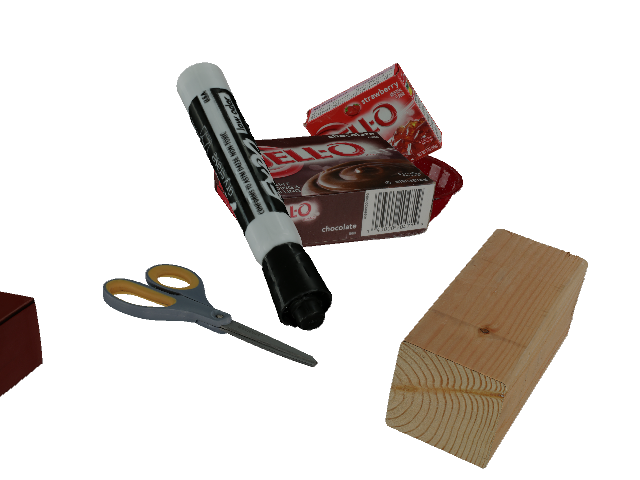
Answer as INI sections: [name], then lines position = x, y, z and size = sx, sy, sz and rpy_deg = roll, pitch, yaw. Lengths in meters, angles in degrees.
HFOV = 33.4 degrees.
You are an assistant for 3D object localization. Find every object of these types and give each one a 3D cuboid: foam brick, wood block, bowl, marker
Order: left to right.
[foam brick]
position = -0.233, 0.073, 0.715
size = 0.053, 0.051, 0.078
rpy_deg = 9, 28, 24
[marker]
position = -0.024, -0.018, 0.376
size = 0.020, 0.121, 0.020
rpy_deg = -17, -36, -13
[bowl]
position = 0.065, -0.049, 1.112
size = 0.162, 0.055, 0.162
rpy_deg = 6, 23, -3
[wood block]
position = 0.144, 0.083, 0.902
size = 0.091, 0.090, 0.205
rpy_deg = 22, 36, 21

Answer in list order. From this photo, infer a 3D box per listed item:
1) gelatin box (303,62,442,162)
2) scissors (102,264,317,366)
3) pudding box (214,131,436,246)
[gelatin box]
position = 0.042, -0.089, 0.860
size = 0.089, 0.073, 0.030
rpy_deg = -26, 25, 21
[scissors]
position = -0.086, 0.059, 0.908
size = 0.202, 0.016, 0.096
rpy_deg = 13, 26, 12
[pudding box]
position = 0.000, -0.033, 0.651
size = 0.113, 0.039, 0.090
rpy_deg = -4, 28, -22
